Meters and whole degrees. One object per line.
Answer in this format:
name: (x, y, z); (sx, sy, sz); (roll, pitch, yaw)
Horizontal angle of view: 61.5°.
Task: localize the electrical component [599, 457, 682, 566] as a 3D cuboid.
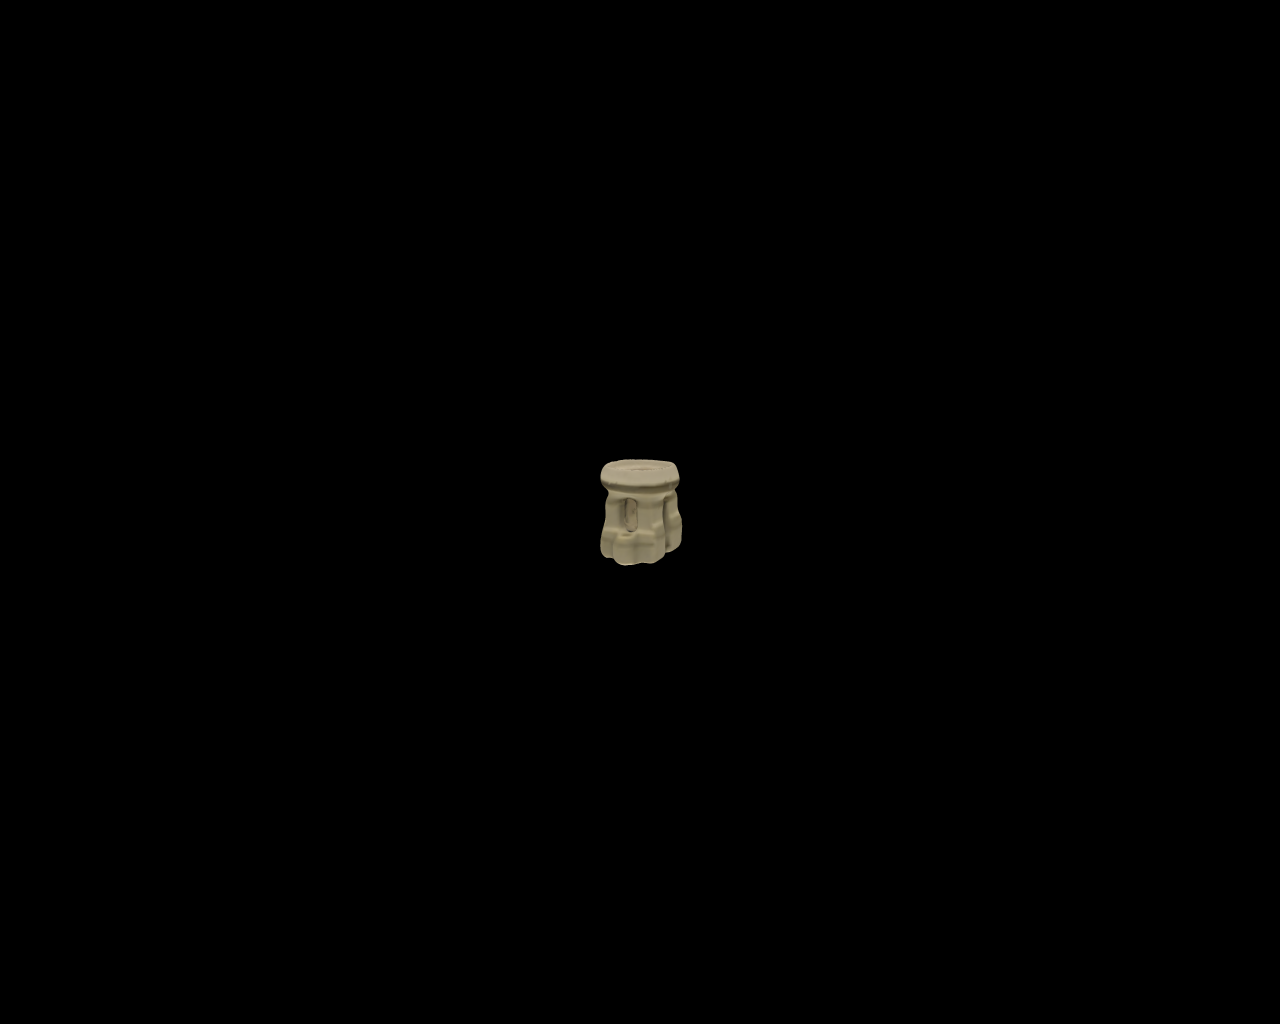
electrical component: (0.001, -0.003, 0.650); (0.048, 0.055, 0.066); (6, 15, 23)
